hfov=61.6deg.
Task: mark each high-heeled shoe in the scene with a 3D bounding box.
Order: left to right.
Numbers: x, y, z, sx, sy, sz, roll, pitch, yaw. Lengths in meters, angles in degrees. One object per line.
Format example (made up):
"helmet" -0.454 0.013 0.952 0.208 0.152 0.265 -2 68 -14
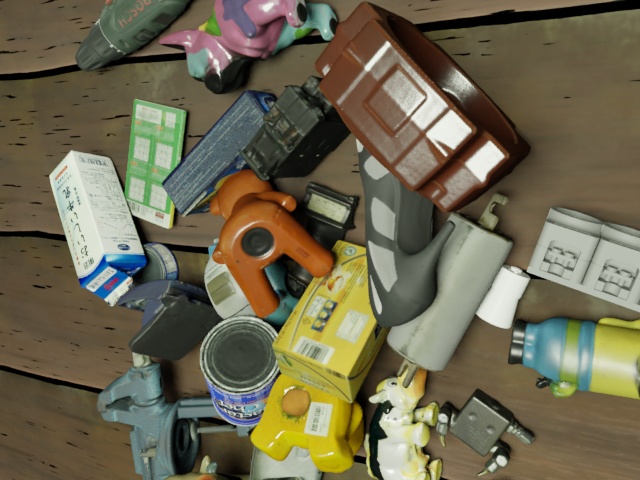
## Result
"high-heeled shoe" 0.072 -0.026 0.613 0.145 0.086 0.249 -60 35 33

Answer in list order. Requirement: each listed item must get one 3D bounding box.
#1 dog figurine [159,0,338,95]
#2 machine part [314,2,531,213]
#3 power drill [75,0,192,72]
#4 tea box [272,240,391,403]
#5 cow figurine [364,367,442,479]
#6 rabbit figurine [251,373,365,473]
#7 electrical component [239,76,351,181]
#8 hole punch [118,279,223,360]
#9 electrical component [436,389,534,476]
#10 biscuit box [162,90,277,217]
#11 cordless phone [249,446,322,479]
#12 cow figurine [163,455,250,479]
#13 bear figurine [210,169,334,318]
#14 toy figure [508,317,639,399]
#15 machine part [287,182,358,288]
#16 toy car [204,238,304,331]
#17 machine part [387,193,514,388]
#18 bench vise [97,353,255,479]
"dog figurine" -0.099 -0.288 0.665 0.219 0.108 0.191 -5 98 30
"machine part" 0.104 -0.128 0.535 0.201 0.201 0.087 50 121 10
"power drill" -0.293 -0.373 0.761 0.232 0.086 0.207 -14 89 27
"tea box" 0.029 0.089 0.630 0.098 0.169 0.068 19 142 24
"cow figurine" 0.099 0.232 0.684 0.098 0.068 0.167 0 98 33
"rabbit figurine" 0.004 0.220 0.690 0.122 0.173 0.162 -11 52 23
"electrical component" -0.017 -0.133 0.644 0.134 0.115 0.058 -44 80 28
"hole punch" -0.218 0.103 0.788 0.116 0.142 0.092 -42 52 9
"electrical component" 0.191 0.230 0.646 0.102 0.045 0.078 40 116 15
"biscuit box" -0.128 -0.115 0.736 0.202 0.059 0.063 -39 80 28
"cordless phone" -0.073 0.319 0.720 0.089 0.184 0.146 18 108 28
"cow figurine" -0.151 0.372 0.772 0.127 0.194 0.085 -32 51 22
"bear figurine" -0.075 -0.014 0.677 0.120 0.196 0.131 -37 111 3
"toy figure" 0.288 0.124 0.551 0.180 0.089 0.082 7 109 24
"machine part" -0.001 -0.002 0.707 0.084 0.039 0.138 19 106 14
"toy car" -0.102 0.058 0.732 0.109 0.103 0.161 -32 86 27
"machine part" 0.145 0.058 0.607 0.079 0.079 0.243 28 102 20
"bench vise" -0.204 0.265 0.821 0.241 0.129 0.223 -4 88 7
